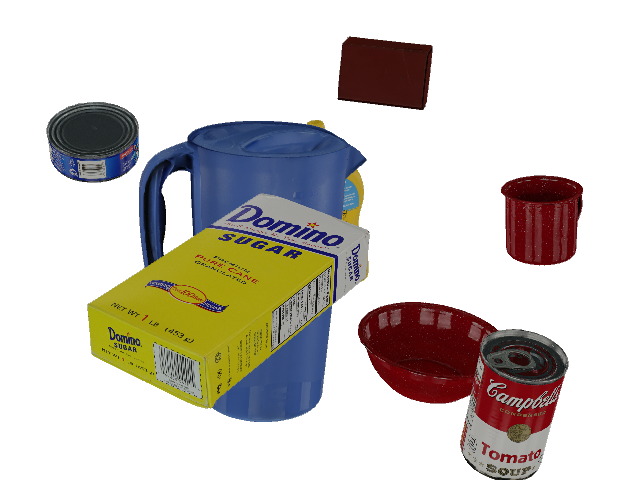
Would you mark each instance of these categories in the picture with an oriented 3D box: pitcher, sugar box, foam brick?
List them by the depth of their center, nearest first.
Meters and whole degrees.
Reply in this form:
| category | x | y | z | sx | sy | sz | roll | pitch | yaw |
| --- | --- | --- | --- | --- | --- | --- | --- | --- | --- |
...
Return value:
| category | x | y | z | sx | sy | sz | roll | pitch | yaw |
| --- | --- | --- | --- | --- | --- | --- | --- | --- | --- |
| sugar box | -0.053 | 0.031 | 0.680 | 0.093 | 0.048 | 0.175 | 21 | 38 | 27 |
| pitcher | -0.057 | 0.025 | 0.899 | 0.149 | 0.243 | 0.144 | 11 | 20 | 24 |
| foam brick | 0.057 | -0.148 | 0.943 | 0.078 | 0.051 | 0.053 | 8 | 18 | 8 |

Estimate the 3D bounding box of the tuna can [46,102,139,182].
| category | x | y | z | sx | sy | sz | roll | pitch | yaw |
| --- | --- | --- | --- | --- | --- | --- | --- | --- | --- |
| tuna can | -0.215 | -0.094 | 1.016 | 0.086 | 0.034 | 0.086 | 3 | 43 | -3 |

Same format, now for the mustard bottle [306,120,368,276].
| category | x | y | z | sx | sy | sz | roll | pitch | yaw |
| --- | --- | --- | --- | --- | --- | --- | --- | --- | --- |
| mustard bottle | 0.001 | -0.040 | 1.183 | 0.096 | 0.192 | 0.058 | -9 | 25 | -10 |

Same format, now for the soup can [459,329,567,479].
| category | x | y | z | sx | sy | sz | roll | pitch | yaw |
| --- | --- | --- | --- | --- | --- | --- | --- | --- | --- |
| soup can | 0.151 | 0.131 | 0.845 | 0.068 | 0.102 | 0.068 | 5 | 30 | -3 |

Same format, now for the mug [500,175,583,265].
| category | x | y | z | sx | sy | sz | roll | pitch | yaw |
| --- | --- | --- | --- | --- | --- | --- | --- | --- | --- |
| mug | 0.267 | -0.026 | 1.252 | 0.117 | 0.081 | 0.093 | -23 | 29 | -37 |

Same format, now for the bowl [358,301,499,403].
| category | x | y | z | sx | sy | sz | roll | pitch | yaw |
| --- | --- | --- | --- | --- | --- | --- | --- | --- | --- |
| bowl | 0.117 | 0.126 | 1.135 | 0.162 | 0.055 | 0.162 | 5 | 24 | -3 |
